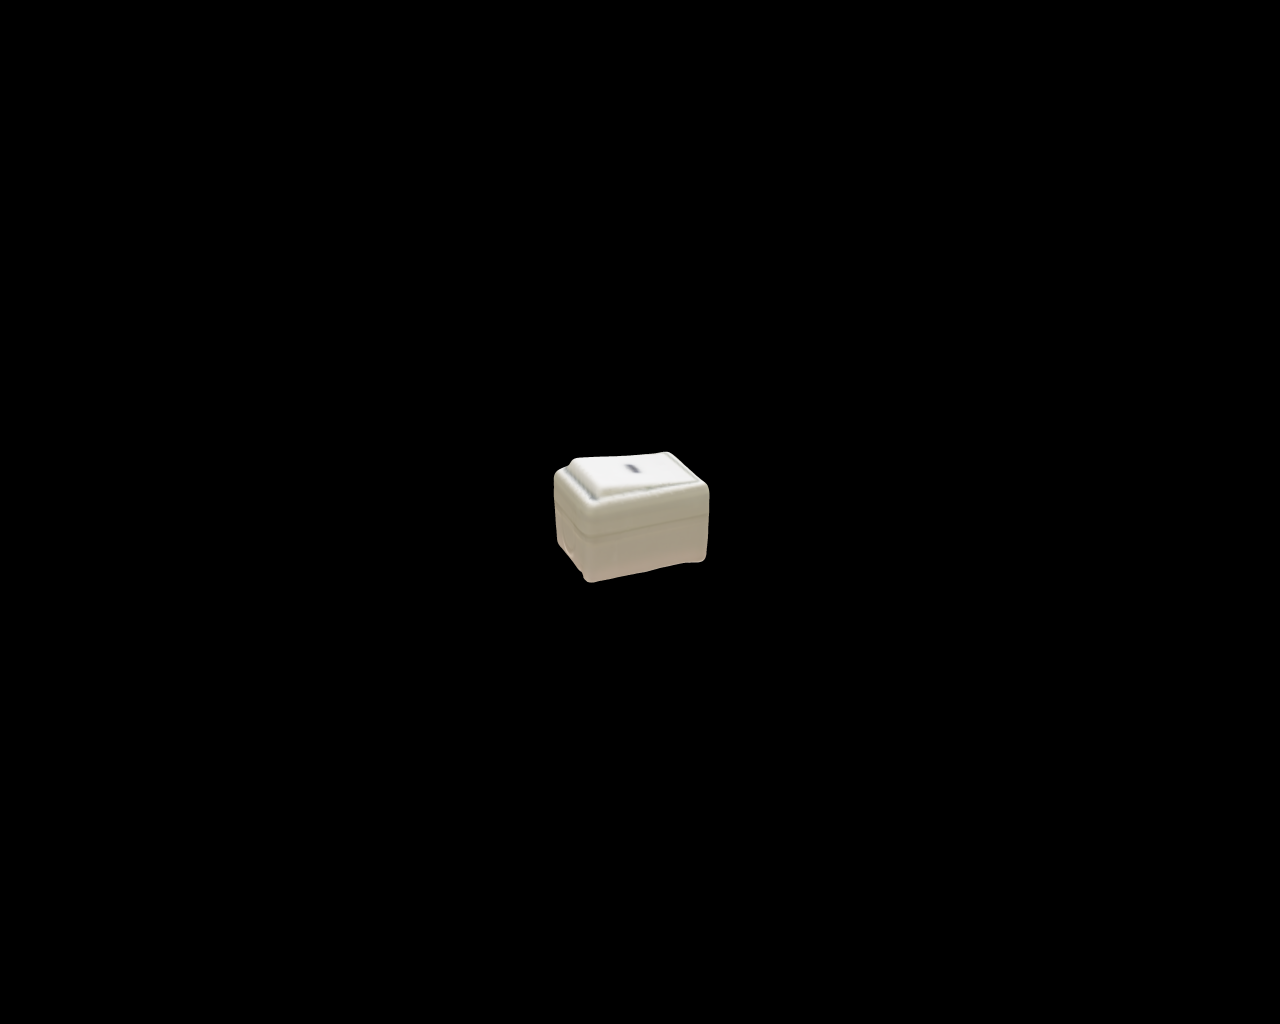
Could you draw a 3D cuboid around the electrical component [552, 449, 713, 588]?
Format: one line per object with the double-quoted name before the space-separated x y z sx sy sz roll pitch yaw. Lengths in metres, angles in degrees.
"electrical component" 0.001 -0.003 0.650 0.096 0.061 0.062 -10 28 -20
